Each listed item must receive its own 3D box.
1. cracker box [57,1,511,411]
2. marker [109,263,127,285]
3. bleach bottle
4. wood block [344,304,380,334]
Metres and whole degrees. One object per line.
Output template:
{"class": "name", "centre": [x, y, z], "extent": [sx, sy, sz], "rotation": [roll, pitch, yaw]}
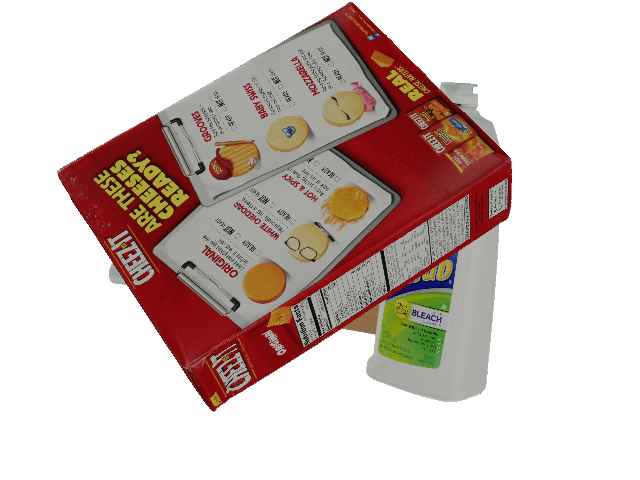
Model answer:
{"class": "cracker box", "centre": [-0.020, -0.026, 0.632], "extent": [0.213, 0.164, 0.072], "rotation": [-33, -32, -10]}
{"class": "marker", "centre": [-0.120, 0.034, 0.895], "extent": [0.121, 0.020, 0.020], "rotation": [7, 2, 19]}
{"class": "bleach bottle", "centre": [0.096, -0.002, 0.869], "extent": [0.103, 0.251, 0.067], "rotation": [13, 15, 42]}
{"class": "wood block", "centre": [0.027, 0.033, 1.092], "extent": [0.206, 0.091, 0.090], "rotation": [10, 22, 9]}
